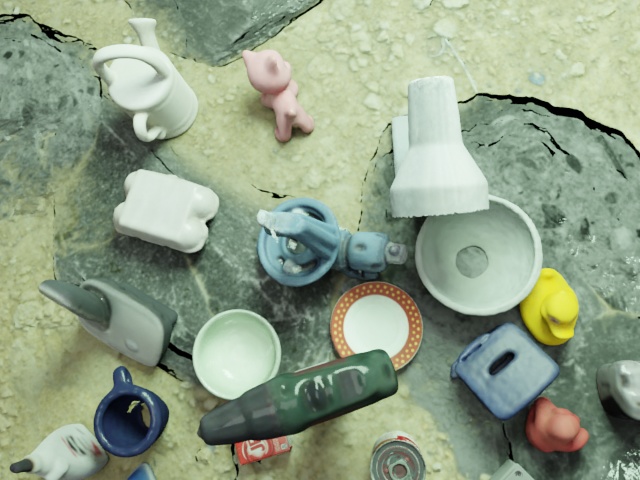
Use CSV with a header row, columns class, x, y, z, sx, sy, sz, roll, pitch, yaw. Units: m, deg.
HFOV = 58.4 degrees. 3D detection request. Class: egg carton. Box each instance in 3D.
class,x,y,z,sx,sy,sz,roll,pitch,yaw
egg carton,-0.229,-0.044,0.855,0.150,0.069,0.107,15,81,9

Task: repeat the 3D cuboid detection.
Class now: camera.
class,x,y,z,sx,sy,sz,roll,pitch,yaw
camera,0.441,0.219,0.716,0.143,0.101,0.137,-3,78,6

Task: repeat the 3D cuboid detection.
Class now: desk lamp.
class,x,y,z,sx,sy,sz,roll,pitch,yaw
desk lamp,0.145,-0.108,0.754,0.118,0.213,0.203,-5,78,5

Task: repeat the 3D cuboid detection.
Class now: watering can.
class,x,y,z,sx,sy,sz,roll,pitch,yaw
watering can,-0.258,-0.236,0.832,0.101,0.194,0.173,-23,77,1

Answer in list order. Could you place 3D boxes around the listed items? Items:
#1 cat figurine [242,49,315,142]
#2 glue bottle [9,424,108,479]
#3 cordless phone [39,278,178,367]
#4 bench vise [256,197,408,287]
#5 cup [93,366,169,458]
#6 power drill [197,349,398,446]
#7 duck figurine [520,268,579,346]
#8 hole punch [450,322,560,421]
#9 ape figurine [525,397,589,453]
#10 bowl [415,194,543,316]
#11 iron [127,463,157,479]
class,x,y,z,sx,sy,sz,roll,pitch,yaw
cat figurine,-0.064,-0.225,0.849,0.067,0.118,0.128,-26,77,1
glue bottle,-0.345,0.285,0.748,0.078,0.173,0.037,41,86,12
cordless phone,-0.285,0.106,0.771,0.147,0.185,0.094,24,82,10
bench vise,0.005,-0.009,0.746,0.207,0.220,0.121,-11,78,4
cup,-0.251,0.232,0.789,0.091,0.095,0.118,-17,77,3
power drill,-0.016,0.197,0.713,0.229,0.208,0.075,-20,77,2
duck figurine,0.313,0.087,0.763,0.077,0.086,0.104,-7,78,5
hole punch,0.238,0.171,0.752,0.109,0.091,0.101,-40,77,-3
ape figurine,0.304,0.239,0.731,0.076,0.092,0.078,-29,77,0
bowl,0.213,0.024,0.792,0.167,0.075,0.167,-1,79,6
iron,-0.272,0.429,0.728,0.118,0.141,0.258,5,79,7
